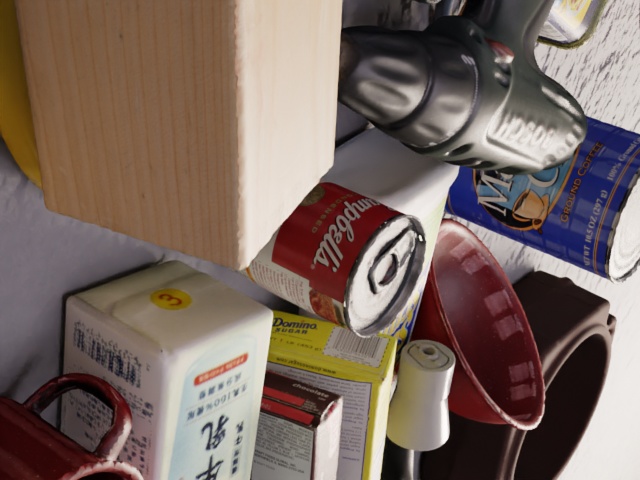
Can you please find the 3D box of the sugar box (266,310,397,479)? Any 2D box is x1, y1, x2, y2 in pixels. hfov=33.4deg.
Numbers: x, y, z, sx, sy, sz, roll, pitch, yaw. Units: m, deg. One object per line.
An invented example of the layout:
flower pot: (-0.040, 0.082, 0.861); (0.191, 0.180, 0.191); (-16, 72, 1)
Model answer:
sugar box: (-0.008, 0.131, 0.661); (0.048, 0.093, 0.176); (-60, 159, -54)

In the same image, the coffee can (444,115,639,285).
coffee can: (0.166, -0.042, 0.755); (0.102, 0.140, 0.103); (-35, 138, -39)

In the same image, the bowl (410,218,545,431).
bowl: (0.100, 0.068, 0.768); (0.162, 0.055, 0.162); (42, 34, -36)

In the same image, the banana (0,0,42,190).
banana: (-0.105, -0.099, 0.410); (0.069, 0.037, 0.198); (-16, 125, -48)

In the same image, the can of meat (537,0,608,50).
can of meat: (0.161, -0.191, 0.724); (0.083, 0.058, 0.102); (16, 98, -56)

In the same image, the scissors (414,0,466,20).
scissors: (0.117, -0.211, 0.684); (0.201, 0.016, 0.096); (-51, 148, -22)

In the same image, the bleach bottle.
bleach bottle: (0.027, 0.057, 0.696); (0.102, 0.068, 0.251); (-35, 141, -44)

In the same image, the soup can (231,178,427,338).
soup can: (-0.004, 0.001, 0.568); (0.068, 0.102, 0.068); (-35, 138, -39)

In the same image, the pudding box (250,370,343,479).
pudding box: (-0.037, 0.127, 0.616); (0.039, 0.090, 0.113); (-44, 145, -53)

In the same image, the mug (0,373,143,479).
mug: (-0.131, 0.111, 0.477); (0.117, 0.082, 0.093); (-58, 148, -11)

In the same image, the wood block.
wood block: (-0.047, -0.105, 0.373); (0.090, 0.091, 0.206); (-52, 152, -47)

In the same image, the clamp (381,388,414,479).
clamp: (0.052, 0.187, 0.762); (0.210, 0.036, 0.165); (-85, 179, -67)
